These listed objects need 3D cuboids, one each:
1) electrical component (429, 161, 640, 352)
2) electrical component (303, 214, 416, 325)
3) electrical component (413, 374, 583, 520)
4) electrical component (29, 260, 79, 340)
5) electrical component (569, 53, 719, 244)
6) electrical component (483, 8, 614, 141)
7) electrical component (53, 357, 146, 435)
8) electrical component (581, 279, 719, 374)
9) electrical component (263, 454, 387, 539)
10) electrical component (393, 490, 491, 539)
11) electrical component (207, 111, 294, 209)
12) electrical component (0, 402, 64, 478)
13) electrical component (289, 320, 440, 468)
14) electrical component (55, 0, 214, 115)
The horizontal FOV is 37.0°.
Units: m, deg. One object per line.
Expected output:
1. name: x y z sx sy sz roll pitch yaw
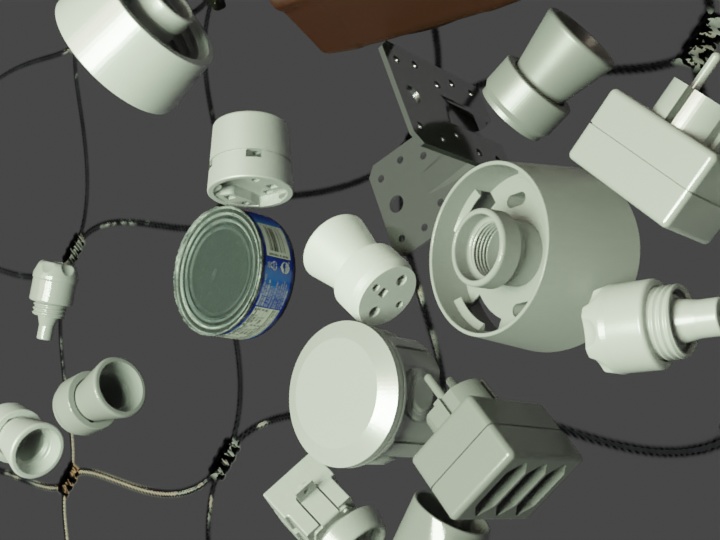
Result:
1. electrical component: 0.085 -0.008 0.554 0.099 0.064 0.099 -15 71 53
2. electrical component: 0.000 0.000 0.625 0.055 0.045 0.045 43 110 38
3. electrical component: 0.059 0.081 0.540 0.047 0.066 0.076 -52 52 21
4. electrical component: -0.242 0.024 0.842 0.035 0.035 0.061 12 91 43
5. electrical component: 0.151 -0.064 0.501 0.065 0.047 0.076 46 111 38
6. electrical component: 0.097 -0.101 0.559 0.055 0.045 0.045 -47 54 25
7. electrical component: -0.188 0.092 0.772 0.055 0.045 0.045 -26 64 36
8. electrical component: 0.138 0.025 0.497 0.062 0.043 0.043 -11 74 39
9. electrical component: -0.018 0.140 0.605 0.048 0.066 0.055 -41 58 -14
10. electrical component: 0.044 0.166 0.549 0.079 0.044 0.077 32 102 41
11. electrical component: -0.071 -0.071 0.698 0.055 0.055 0.047 -16 67 38
12. electrical component: -0.262 0.130 0.830 0.055 0.045 0.045 19 94 43
13. electrical component: 0.003 0.070 0.602 0.080 0.051 0.080 -10 74 40
14. electrical component: -0.152 -0.170 0.758 0.060 0.108 0.108 -39 57 21
